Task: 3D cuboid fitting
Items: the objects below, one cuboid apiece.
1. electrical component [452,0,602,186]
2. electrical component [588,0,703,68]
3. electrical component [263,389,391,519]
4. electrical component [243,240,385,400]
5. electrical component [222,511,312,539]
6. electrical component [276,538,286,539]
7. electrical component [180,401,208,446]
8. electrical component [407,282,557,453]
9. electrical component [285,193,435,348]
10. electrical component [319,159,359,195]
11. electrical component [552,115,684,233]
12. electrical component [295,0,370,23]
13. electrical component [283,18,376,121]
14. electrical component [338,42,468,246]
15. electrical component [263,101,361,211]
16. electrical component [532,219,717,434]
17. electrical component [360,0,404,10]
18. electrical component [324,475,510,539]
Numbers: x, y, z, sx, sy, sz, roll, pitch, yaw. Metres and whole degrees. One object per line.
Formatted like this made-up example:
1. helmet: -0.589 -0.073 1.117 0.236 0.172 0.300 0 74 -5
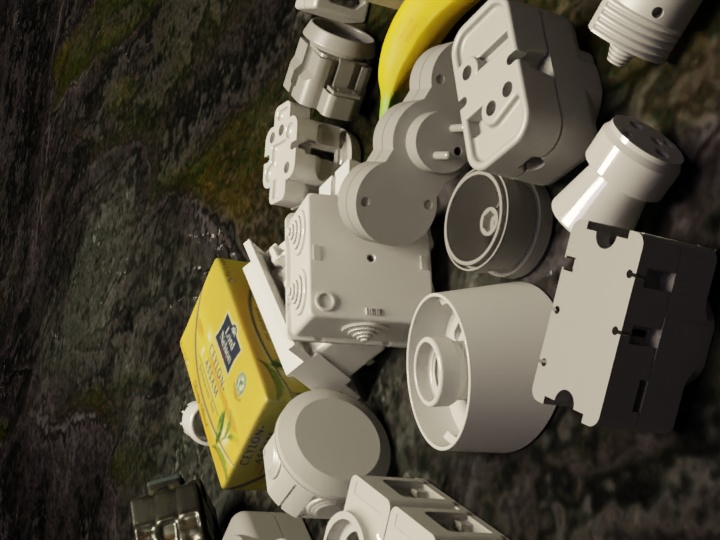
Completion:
1. electrical component: 0.094 -0.098 0.601 0.054 0.059 0.095 -39 49 49
2. electrical component: 0.148 -0.138 0.536 0.081 0.043 0.043 -63 34 28
3. electrical component: -0.024 0.125 0.721 0.051 0.080 0.080 123 143 -44
4. electrical component: -0.033 0.027 0.773 0.063 0.079 0.121 -39 41 9
5. electrical component: -0.066 0.223 0.784 0.053 0.059 0.095 -66 32 23
6. electrical component: -0.029 0.181 0.605 0.078 0.057 0.058 -29 57 54
7. electrical component: -0.138 0.134 0.956 0.046 0.040 0.040 173 104 -66
8. electrical component: 0.068 0.056 0.620 0.099 0.064 0.099 179 90 -70
9. electrical component: 0.000 0.000 0.698 0.048 0.100 0.099 133 138 -63
10. electrical component: -0.004 -0.040 0.769 0.066 0.048 0.055 -39 41 49
11. electrical component: 0.129 -0.043 0.539 0.055 0.045 0.045 -60 35 31
12. electrical component: -0.024 -0.244 0.861 0.076 0.047 0.083 22 101 59
13. electrical component: -0.021 -0.156 0.822 0.078 0.058 0.057 54 130 51
14. electrical component: 0.044 -0.077 0.645 0.138 0.052 0.074 -59 19 -5
15. electrical component: -0.036 -0.084 0.826 0.058 0.057 0.078 -17 67 58
16. electrical component: 0.127 0.027 0.509 0.050 0.056 0.089 22 101 60
17. electrical component: -0.002 -0.236 0.761 0.056 0.109 0.108 -64 33 31
18. electrical component: 0.039 0.185 0.610 0.150 0.062 0.089 23 101 60
